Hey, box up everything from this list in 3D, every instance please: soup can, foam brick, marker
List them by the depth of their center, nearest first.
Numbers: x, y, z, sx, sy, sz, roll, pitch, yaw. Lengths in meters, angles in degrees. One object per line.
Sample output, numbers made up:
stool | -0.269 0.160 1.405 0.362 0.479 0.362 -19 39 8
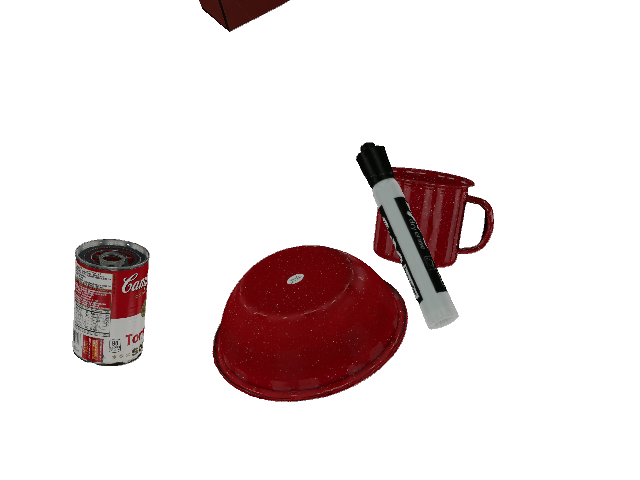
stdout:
marker | 0.049 -0.006 0.630 0.020 0.121 0.020 -19 -20 -8
foam brick | -0.066 -0.228 0.928 0.078 0.051 0.053 -32 48 -15
soup can | -0.198 0.058 1.000 0.068 0.102 0.068 6 21 -3

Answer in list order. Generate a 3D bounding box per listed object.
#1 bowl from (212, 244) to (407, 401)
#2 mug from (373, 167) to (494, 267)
bowl | -0.014 0.052 0.850 0.162 0.055 0.162 -10 35 7
mug | 0.106 -0.020 1.016 0.117 0.081 0.093 10 12 14
